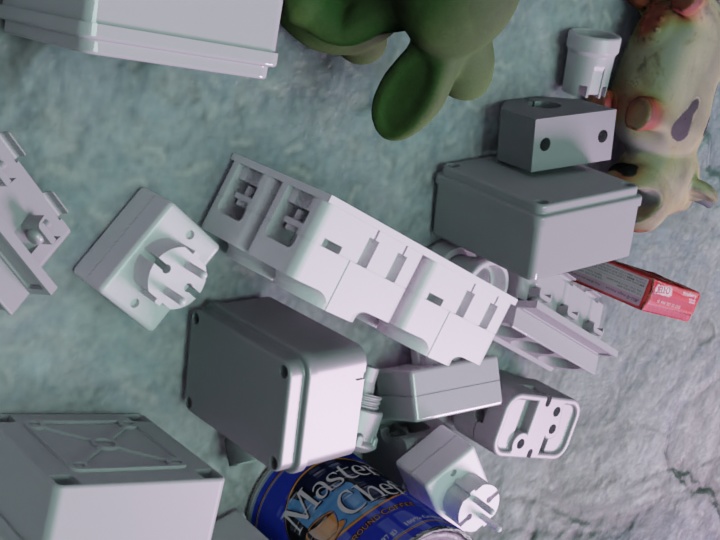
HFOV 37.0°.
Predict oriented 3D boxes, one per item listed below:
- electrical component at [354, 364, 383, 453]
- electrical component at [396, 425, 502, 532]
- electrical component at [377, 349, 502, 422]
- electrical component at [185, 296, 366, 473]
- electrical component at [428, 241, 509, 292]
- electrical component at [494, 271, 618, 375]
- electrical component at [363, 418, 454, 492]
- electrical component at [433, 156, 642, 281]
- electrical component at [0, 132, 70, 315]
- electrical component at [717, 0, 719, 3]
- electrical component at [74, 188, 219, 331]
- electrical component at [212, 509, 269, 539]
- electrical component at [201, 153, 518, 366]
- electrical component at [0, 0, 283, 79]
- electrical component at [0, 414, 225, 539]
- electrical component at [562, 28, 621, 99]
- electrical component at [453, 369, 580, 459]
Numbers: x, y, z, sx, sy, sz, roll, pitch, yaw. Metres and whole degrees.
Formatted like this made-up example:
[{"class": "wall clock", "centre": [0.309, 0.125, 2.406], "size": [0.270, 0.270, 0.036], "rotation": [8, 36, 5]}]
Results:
[{"class": "electrical component", "centre": [-0.004, 0.098, 0.779], "size": [0.048, 0.048, 0.062], "rotation": [19, 88, -42]}, {"class": "electrical component", "centre": [0.074, 0.163, 0.777], "size": [0.047, 0.077, 0.065], "rotation": [-36, 126, -19]}, {"class": "electrical component", "centre": [0.058, 0.070, 0.813], "size": [0.083, 0.047, 0.075], "rotation": [-6, 90, -33]}, {"class": "electrical component", "centre": [-0.056, 0.069, 0.676], "size": [0.057, 0.113, 0.078], "rotation": [-8, 112, -41]}, {"class": "electrical component", "centre": [0.075, 0.006, 0.796], "size": [0.045, 0.055, 0.045], "rotation": [-16, 117, -34]}, {"class": "electrical component", "centre": [0.143, 0.034, 0.853], "size": [0.121, 0.079, 0.063], "rotation": [29, 70, -43]}, {"class": "electrical component", "centre": [0.038, 0.157, 0.831], "size": [0.056, 0.050, 0.089], "rotation": [-8, 113, -36]}, {"class": "electrical component", "centre": [0.127, -0.043, 0.784], "size": [0.109, 0.109, 0.056], "rotation": [-12, 118, -35]}, {"class": "electrical component", "centre": [-0.205, -0.043, 0.539], "size": [0.063, 0.079, 0.121], "rotation": [-59, 137, -34]}, {"class": "electrical component", "centre": [0.296, -0.252, 0.877], "size": [0.083, 0.047, 0.075], "rotation": [24, 92, -43]}, {"class": "electrical component", "centre": [-0.115, -0.001, 0.623], "size": [0.065, 0.077, 0.047], "rotation": [-52, 132, -10]}, {"class": "electrical component", "centre": [-0.079, 0.220, 0.729], "size": [0.061, 0.096, 0.061], "rotation": [-25, 122, -30]}, {"class": "electrical component", "centre": [0.000, 0.000, 0.698], "size": [0.186, 0.105, 0.060], "rotation": [27, 90, -43]}, {"class": "electrical component", "centre": [-0.112, -0.137, 0.548], "size": [0.109, 0.109, 0.056], "rotation": [1, 105, -40]}, {"class": "electrical component", "centre": [-0.153, 0.126, 0.623], "size": [0.109, 0.109, 0.056], "rotation": [7, 101, -41]}, {"class": "electrical component", "centre": [0.176, -0.158, 0.823], "size": [0.040, 0.040, 0.046], "rotation": [-12, 120, -36]}, {"class": "electrical component", "centre": [0.125, 0.117, 0.880], "size": [0.095, 0.059, 0.053], "rotation": [12, 100, -42]}]
